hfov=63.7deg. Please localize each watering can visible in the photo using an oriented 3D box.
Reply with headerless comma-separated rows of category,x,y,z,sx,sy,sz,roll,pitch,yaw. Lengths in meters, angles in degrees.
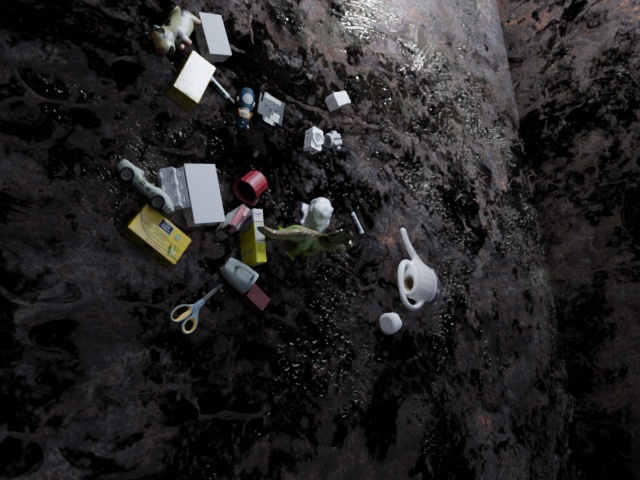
watering can,0.409,0.133,2.175,0.223,0.353,0.103,20,-26,-37

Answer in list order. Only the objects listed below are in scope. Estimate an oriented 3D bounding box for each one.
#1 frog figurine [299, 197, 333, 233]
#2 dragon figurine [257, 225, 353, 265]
frog figurine,0.006,-0.093,1.854,0.121,0.140,0.158,37,-34,-30
dragon figurine,-0.012,-0.012,1.725,0.241,0.124,0.407,-15,-17,21
